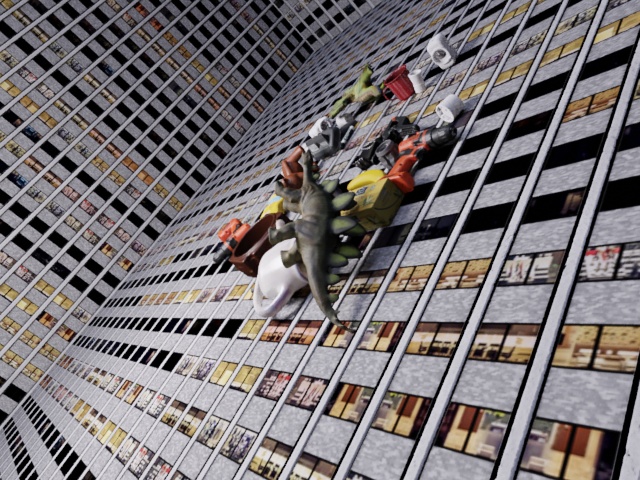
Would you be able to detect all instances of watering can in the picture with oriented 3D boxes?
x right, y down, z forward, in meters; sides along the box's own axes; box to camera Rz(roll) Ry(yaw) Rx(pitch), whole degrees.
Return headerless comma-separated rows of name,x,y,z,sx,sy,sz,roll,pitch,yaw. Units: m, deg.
watering can,-0.076,0.034,1.297,0.221,0.103,0.356,-30,34,34

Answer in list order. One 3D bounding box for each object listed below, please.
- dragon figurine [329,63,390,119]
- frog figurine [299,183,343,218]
dragon figurine,0.134,-0.524,1.913,0.240,0.121,0.419,-39,16,23
frog figurine,0.004,-0.071,1.406,0.138,0.122,0.159,9,93,56
